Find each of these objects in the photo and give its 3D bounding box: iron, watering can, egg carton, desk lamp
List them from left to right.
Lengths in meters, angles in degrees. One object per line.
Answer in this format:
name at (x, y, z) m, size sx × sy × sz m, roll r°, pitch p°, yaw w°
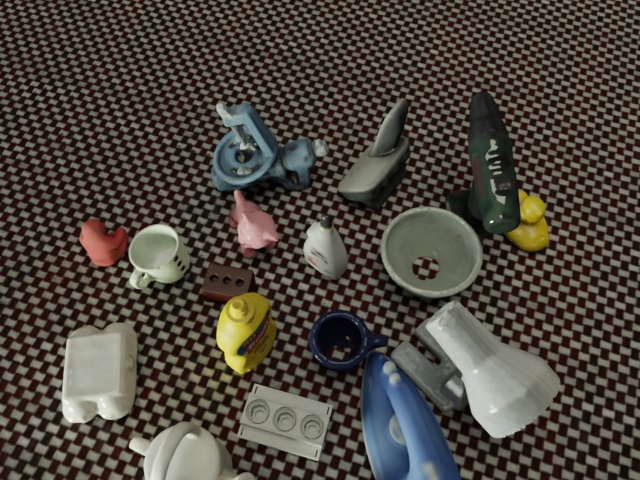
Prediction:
egg carton at (-0.334, 0.201, 0.876) m, size 0.107 × 0.069 × 0.150 m, roll -7°, pitch 62°, yaw -4°
watering can at (-0.170, 0.296, 0.755) m, size 0.173 × 0.194 × 0.101 m, roll -2°, pitch 62°, yaw 0°
iron at (0.118, 0.258, 0.805) m, size 0.119 × 0.141 × 0.258 m, roll -16°, pitch 63°, yaw -8°
desk lamp at (0.208, 0.179, 0.806) m, size 0.118 × 0.213 × 0.203 m, roll -40°, pitch 69°, yaw -19°

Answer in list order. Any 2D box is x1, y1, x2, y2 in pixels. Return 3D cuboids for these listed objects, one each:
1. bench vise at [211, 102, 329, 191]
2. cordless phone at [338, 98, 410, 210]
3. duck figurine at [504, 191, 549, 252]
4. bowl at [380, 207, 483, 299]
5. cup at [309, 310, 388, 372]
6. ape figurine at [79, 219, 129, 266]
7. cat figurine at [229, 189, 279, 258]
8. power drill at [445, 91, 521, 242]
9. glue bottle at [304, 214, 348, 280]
bench vise at (-0.097, -0.173, 0.988) m, size 0.207 × 0.220 × 0.121 m, roll -22°, pitch 64°, yaw -11°
cordless phone at (0.100, -0.153, 0.998) m, size 0.094 × 0.185 × 0.148 m, roll 28°, pitch 66°, yaw 14°
duck figurine at (0.363, -0.037, 0.992) m, size 0.077 × 0.086 × 0.104 m, roll -21°, pitch 64°, yaw -10°
bowl at (0.182, 0.032, 0.962) m, size 0.167 × 0.075 × 0.167 m, roll 0°, pitch 62°, yaw 0°
cup at (0.043, 0.165, 0.881) m, size 0.117 × 0.095 × 0.091 m, roll 0°, pitch 62°, yaw 0°
ape figurine at (-0.373, -0.003, 0.972) m, size 0.077 × 0.092 × 0.076 m, roll 9°, pitch 63°, yaw 5°
cat figurine at (-0.115, -0.029, 0.970) m, size 0.067 × 0.118 × 0.127 m, roll -24°, pitch 65°, yaw -12°
power drill at (0.268, -0.097, 0.955) m, size 0.075 × 0.208 × 0.229 m, roll -5°, pitch 62°, yaw -2°
glue bottle at (0.008, 0.003, 0.922) m, size 0.078 × 0.173 × 0.037 m, roll 31°, pitch 66°, yaw 16°
